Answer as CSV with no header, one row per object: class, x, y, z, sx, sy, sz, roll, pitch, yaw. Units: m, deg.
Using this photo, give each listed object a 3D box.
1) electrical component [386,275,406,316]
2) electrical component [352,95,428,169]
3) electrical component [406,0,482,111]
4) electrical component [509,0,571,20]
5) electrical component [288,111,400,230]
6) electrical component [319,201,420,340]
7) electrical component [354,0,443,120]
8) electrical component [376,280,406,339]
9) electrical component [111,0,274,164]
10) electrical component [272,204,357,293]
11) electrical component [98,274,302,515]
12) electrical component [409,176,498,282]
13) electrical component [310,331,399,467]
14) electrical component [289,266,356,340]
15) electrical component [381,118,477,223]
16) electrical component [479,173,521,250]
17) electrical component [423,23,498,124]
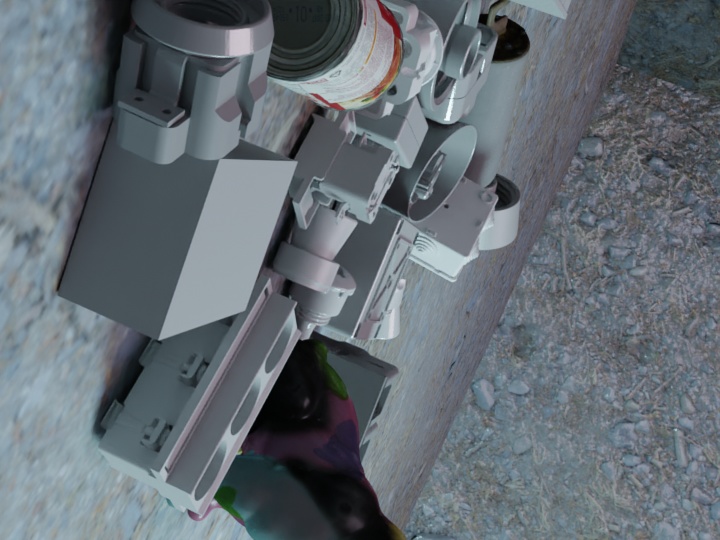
electrical component,0.018,0.026,1.058,0.043,0.043,0.062,-47,158,-59
electrical component,0.011,-0.092,0.802,0.083,0.047,0.075,39,74,-78
electrical component,0.058,-0.174,0.825,0.108,0.060,0.108,22,90,-78
electrical component,0.110,-0.246,0.812,0.186,0.105,0.060,-22,133,-74
electrical component,-0.011,-0.065,0.713,0.042,0.064,0.081,83,32,-69
electrical component,0.000,0.000,0.897,0.109,0.056,0.108,19,94,-78
electrical component,0.023,-0.147,0.730,0.057,0.058,0.078,-42,152,-58
electrical component,0.025,0.033,1.109,0.044,0.044,0.065,-48,153,-58
electrical component,-0.067,-0.087,0.442,0.078,0.058,0.057,-52,164,-51
electrical component,-0.032,-0.017,0.752,0.045,0.045,0.055,16,97,-78
electrical component,-0.089,0.065,0.605,0.078,0.063,0.121,89,27,-63
electrical component,0.077,-0.051,1.047,0.099,0.100,0.048,-60,179,-30
electrical component,-0.038,0.135,0.897,0.062,0.089,0.150,-13,124,-76
electrical component,-0.035,0.024,0.820,0.062,0.048,0.048,-64,170,16
electrical component,0.056,-0.092,0.958,0.099,0.064,0.099,23,90,-78
electrical component,0.131,-0.077,1.224,0.108,0.108,0.060,-52,155,-52
electrical component,0.077,-0.171,0.932,0.095,0.054,0.059,-55,163,-46
